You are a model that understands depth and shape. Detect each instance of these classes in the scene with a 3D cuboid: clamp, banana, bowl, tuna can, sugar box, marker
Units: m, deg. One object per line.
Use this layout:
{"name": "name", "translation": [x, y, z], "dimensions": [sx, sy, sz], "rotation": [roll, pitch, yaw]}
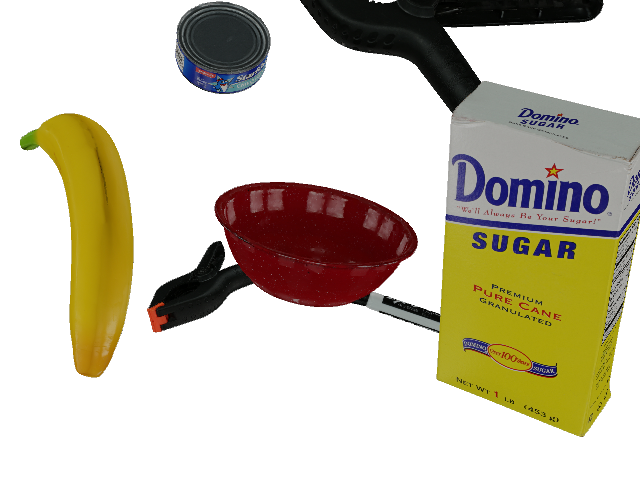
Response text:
{"name": "clamp", "translation": [0.065, -0.138, 0.688], "dimensions": [0.210, 0.164, 0.036], "rotation": [21, -36, 8]}
{"name": "banana", "translation": [-0.140, -0.014, 0.640], "dimensions": [0.037, 0.198, 0.070], "rotation": [9, -47, -35]}
{"name": "clamp", "translation": [-0.112, 0.047, 1.152], "dimensions": [0.120, 0.039, 0.171], "rotation": [-5, 26, 35]}
{"name": "bowl", "translation": [-0.008, 0.008, 0.844], "dimensions": [0.162, 0.055, 0.162], "rotation": [10, 22, -4]}
{"name": "tuna can", "translation": [-0.090, -0.176, 0.980], "dimensions": [0.086, 0.086, 0.034], "rotation": [0, -32, -12]}
{"name": "sugar box", "translation": [0.112, 0.013, 0.555], "dimensions": [0.093, 0.176, 0.048], "rotation": [18, 42, 27]}
{"name": "marker", "translation": [0.077, 0.068, 1.043], "dimensions": [0.121, 0.020, 0.020], "rotation": [19, 1, 2]}
